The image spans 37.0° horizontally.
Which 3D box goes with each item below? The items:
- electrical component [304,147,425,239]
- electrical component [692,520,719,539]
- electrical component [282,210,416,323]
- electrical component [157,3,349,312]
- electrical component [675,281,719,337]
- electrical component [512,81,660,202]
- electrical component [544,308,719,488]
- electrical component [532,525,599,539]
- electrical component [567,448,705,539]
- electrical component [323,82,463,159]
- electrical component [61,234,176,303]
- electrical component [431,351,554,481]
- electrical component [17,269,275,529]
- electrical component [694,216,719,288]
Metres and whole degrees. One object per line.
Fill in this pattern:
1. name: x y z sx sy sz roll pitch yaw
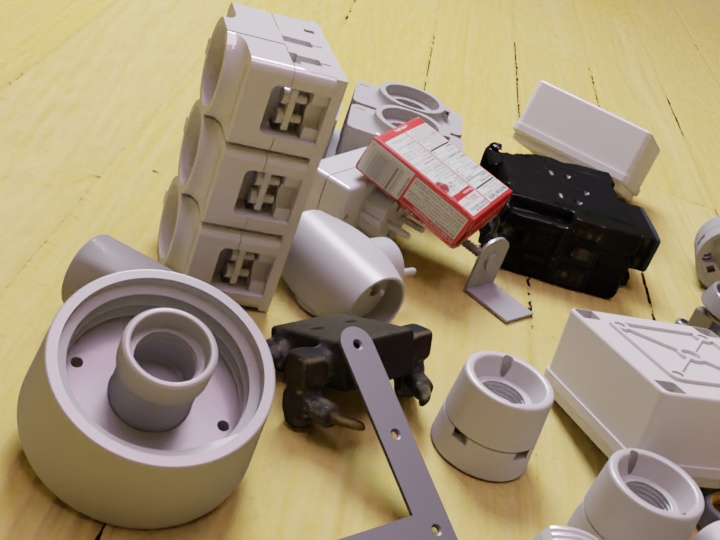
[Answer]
1. electrical component: 0.009 -0.043 0.739 0.076 0.047 0.083 33 31 22
2. electrical component: 0.203 0.162 0.506 0.079 0.043 0.077 13 29 -8
3. electrical component: 0.000 0.000 0.661 0.079 0.044 0.077 -8 39 -42
4. electrical component: -0.068 -0.065 0.619 0.062 0.150 0.089 10 30 -21
5. electrical component: 0.250 0.041 0.737 0.048 0.055 0.066 -8 39 -42
6. electrical component: 0.199 -0.111 0.937 0.109 0.056 0.109 30 8 17
7. electrical component: 0.180 0.073 0.618 0.109 0.056 0.108 9 20 -22
8. electrical component: 0.098 0.146 0.469 0.043 0.043 0.081 15 28 -10
9. electrical component: 0.137 0.122 0.532 0.055 0.047 0.055 15 28 -9
10. electrical component: -0.016 -0.113 0.832 0.186 0.060 0.105 18 28 -5
11. electrical component: -0.118 0.023 0.545 0.077 0.043 0.079 27 29 13
12. electrical component: 0.071 0.076 0.571 0.055 0.047 0.055 15 28 -9
13. electrical component: -0.089 0.049 0.466 0.108 0.060 0.108 14 49 -16
14. electrical component: 0.298 -0.014 0.868 0.055 0.055 0.047 22 24 3
